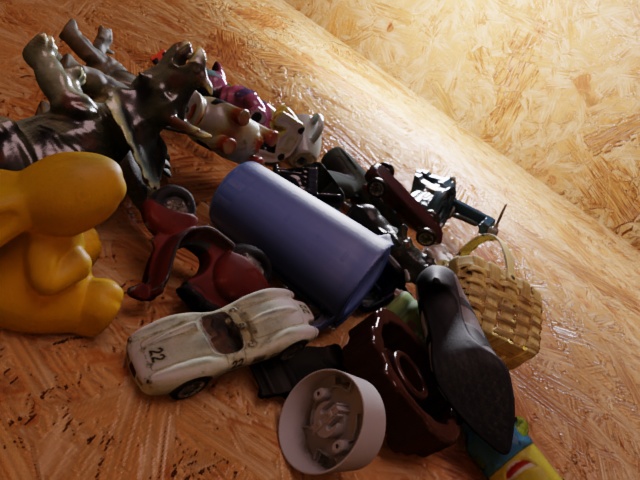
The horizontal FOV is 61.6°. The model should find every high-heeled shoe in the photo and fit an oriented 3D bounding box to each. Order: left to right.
[{"bbox_3d":[0.185,0.147,0.704,0.145,0.086,0.249,45,28,-71],"label":"high-heeled shoe"}]

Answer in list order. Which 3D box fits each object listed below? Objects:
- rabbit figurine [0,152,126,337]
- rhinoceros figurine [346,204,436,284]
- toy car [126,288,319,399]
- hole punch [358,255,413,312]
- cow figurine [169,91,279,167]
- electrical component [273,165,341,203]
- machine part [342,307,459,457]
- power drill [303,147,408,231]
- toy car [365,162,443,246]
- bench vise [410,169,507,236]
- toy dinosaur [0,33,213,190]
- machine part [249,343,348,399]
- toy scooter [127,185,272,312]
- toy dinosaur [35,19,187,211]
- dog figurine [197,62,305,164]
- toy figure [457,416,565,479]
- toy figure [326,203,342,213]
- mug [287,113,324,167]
[{"bbox_3d":[-0.240,-0.012,0.466,0.162,0.173,0.122,18,35,-39],"label":"rabbit figurine"},{"bbox_3d":[0.122,0.006,0.911,0.190,0.073,0.112,47,-13,32],"label":"rhinoceros figurine"},{"bbox_3d":[-0.091,0.099,0.547,0.202,0.056,0.074,-14,53,-35],"label":"toy car"},{"bbox_3d":[0.068,0.052,0.835,0.142,0.092,0.115,44,-3,22],"label":"hole punch"},{"bbox_3d":[-0.156,-0.165,0.745,0.127,0.085,0.195,25,3,23],"label":"cow figurine"},{"bbox_3d":[-0.024,-0.091,0.907,0.119,0.047,0.075,2,-9,-5],"label":"electrical component"},{"bbox_3d":[0.097,0.168,0.646,0.179,0.056,0.179,44,22,-23],"label":"machine part"},{"bbox_3d":[0.062,-0.087,1.040,0.207,0.086,0.232,-15,64,-52],"label":"power drill"},{"bbox_3d":[0.162,-0.066,1.040,0.202,0.053,0.089,44,31,-13],"label":"toy car"},{"bbox_3d":[0.301,-0.072,1.225,0.241,0.128,0.223,28,29,27],"label":"bench vise"},{"bbox_3d":[-0.301,-0.092,0.558,0.405,0.131,0.192,-35,84,-28],"label":"toy dinosaur"},{"bbox_3d":[-0.024,0.143,0.614,0.139,0.039,0.084,7,33,-41],"label":"machine part"},{"bbox_3d":[-0.140,0.037,0.600,0.183,0.075,0.135,44,46,-22],"label":"toy scooter"},{"bbox_3d":[-0.286,-0.179,0.766,0.198,0.105,0.472,19,37,-37],"label":"toy dinosaur"},{"bbox_3d":[-0.154,-0.254,1.039,0.191,0.108,0.219,3,38,-45],"label":"dog figurine"},{"bbox_3d":[0.242,0.275,0.657,0.089,0.082,0.180,8,35,-46],"label":"toy figure"},{"bbox_3d":[-0.032,-0.043,0.884,0.154,0.064,0.058,10,71,-33],"label":"toy figure"},{"bbox_3d":[-0.027,-0.202,1.106,0.080,0.109,0.107,29,41,-34],"label":"mug"}]
